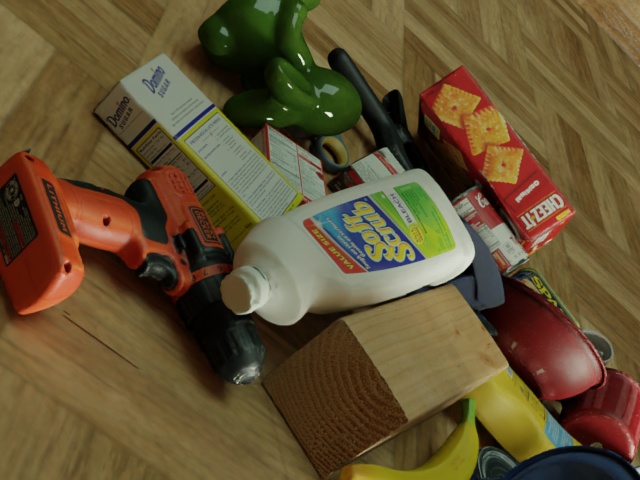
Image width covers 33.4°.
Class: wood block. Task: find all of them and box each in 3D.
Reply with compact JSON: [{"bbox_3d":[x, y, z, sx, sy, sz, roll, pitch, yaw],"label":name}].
[{"bbox_3d":[0.059,0.106,0.859,0.090,0.091,0.205,57,28,13],"label":"wood block"}]

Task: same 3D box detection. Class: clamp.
[{"bbox_3d":[0.080,-0.122,1.230,0.164,0.036,0.210,28,36,-53],"label":"clamp"}]

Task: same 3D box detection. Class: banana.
[{"bbox_3d":[0.078,0.183,0.839,0.197,0.037,0.069,-14,80,-55],"label":"banana"}]

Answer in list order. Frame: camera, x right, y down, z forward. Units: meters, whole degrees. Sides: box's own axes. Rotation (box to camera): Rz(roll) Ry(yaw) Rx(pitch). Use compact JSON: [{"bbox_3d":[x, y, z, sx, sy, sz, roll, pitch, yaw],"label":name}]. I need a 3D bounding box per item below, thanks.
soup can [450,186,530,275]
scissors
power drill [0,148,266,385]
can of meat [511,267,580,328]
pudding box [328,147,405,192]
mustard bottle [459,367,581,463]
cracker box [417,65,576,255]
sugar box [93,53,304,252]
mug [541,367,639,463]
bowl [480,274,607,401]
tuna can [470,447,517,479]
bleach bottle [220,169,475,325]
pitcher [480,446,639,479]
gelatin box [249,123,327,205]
[{"bbox_3d":[0.179,-0.001,1.202,0.102,0.069,0.068,54,27,9],"label":"soup can"},{"bbox_3d":[0.024,-0.116,1.173,0.096,0.016,0.201,58,28,12],"label":"scissors"},{"bbox_3d":[-0.129,0.017,0.727,0.187,0.057,0.184,13,41,-54],"label":"power drill"},{"bbox_3d":[0.230,0.087,1.182,0.102,0.058,0.083,55,30,11],"label":"can of meat"},{"bbox_3d":[0.067,-0.046,1.124,0.090,0.039,0.113,51,29,3],"label":"pudding box"},{"bbox_3d":[0.195,0.178,1.005,0.191,0.058,0.096,48,12,-4],"label":"mustard bottle"},{"bbox_3d":[0.201,-0.083,1.272,0.214,0.072,0.164,56,-3,11],"label":"cracker box"},{"bbox_3d":[-0.099,-0.070,0.896,0.176,0.048,0.093,44,28,-5],"label":"sugar box"},{"bbox_3d":[0.278,0.186,1.104,0.117,0.093,0.081,23,29,13],"label":"mug"},{"bbox_3d":[0.203,0.108,1.061,0.162,0.055,0.162,41,-16,14],"label":"bowl"},{"bbox_3d":[0.151,0.221,0.913,0.086,0.034,0.086,36,30,-25],"label":"tuna can"},{"bbox_3d":[0.020,0.015,0.812,0.250,0.068,0.102,-22,80,-52],"label":"bleach bottle"},{"bbox_3d":[0.214,0.275,0.805,0.242,0.145,0.149,56,20,-30],"label":"pitcher"},{"bbox_3d":[-0.030,-0.058,1.000,0.073,0.030,0.089,31,32,-30],"label":"gelatin box"}]
